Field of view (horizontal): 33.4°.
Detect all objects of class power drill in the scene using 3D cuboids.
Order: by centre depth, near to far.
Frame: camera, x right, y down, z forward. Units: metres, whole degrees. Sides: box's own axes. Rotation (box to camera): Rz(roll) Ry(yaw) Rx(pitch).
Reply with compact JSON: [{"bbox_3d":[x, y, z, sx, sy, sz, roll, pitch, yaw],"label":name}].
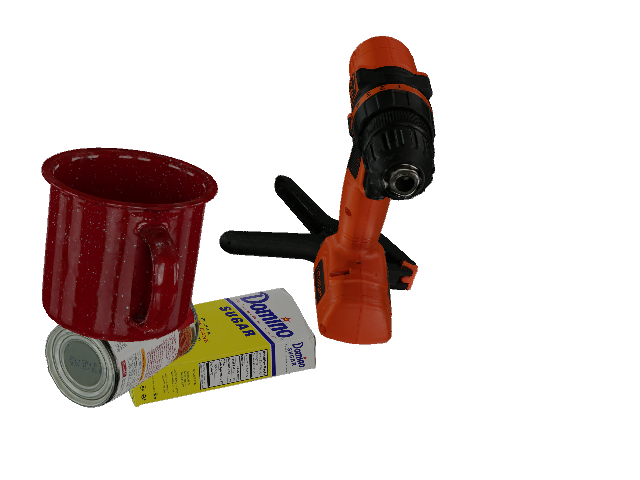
[{"bbox_3d":[0.037,-0.024,0.720,0.057,0.188,0.184,8,32,-5],"label":"power drill"}]

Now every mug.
[{"bbox_3d":[-0.101,0.007,0.570,0.093,0.081,0.117,-2,24,-31],"label":"mug"}]

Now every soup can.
[{"bbox_3d":[-0.148,0.075,0.800,0.069,0.068,0.102,0,16,30],"label":"soup can"}]

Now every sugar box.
[{"bbox_3d":[-0.101,0.097,1.007,0.176,0.048,0.093,-13,33,-16],"label":"sugar box"}]

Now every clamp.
[{"bbox_3d":[0.002,0.006,1.174,0.210,0.036,0.164,27,36,16],"label":"clamp"}]
